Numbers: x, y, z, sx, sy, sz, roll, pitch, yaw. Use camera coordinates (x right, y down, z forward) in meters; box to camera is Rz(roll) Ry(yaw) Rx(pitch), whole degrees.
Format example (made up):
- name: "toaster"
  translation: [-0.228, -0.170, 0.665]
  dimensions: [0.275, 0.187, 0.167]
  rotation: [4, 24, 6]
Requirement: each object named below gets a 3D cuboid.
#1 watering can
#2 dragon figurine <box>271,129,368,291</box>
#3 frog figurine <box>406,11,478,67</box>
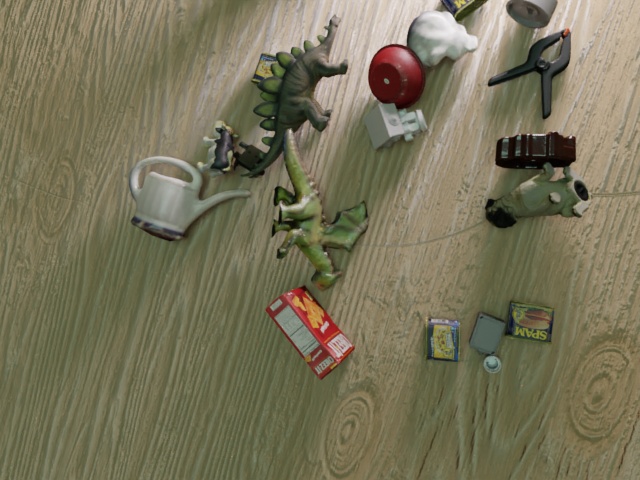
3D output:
- name: "watering can"
  translation: [-0.381, -0.101, 1.428]
  dimensions: [0.348, 0.224, 0.104]
  rotation: [19, 2, 7]
- name: "dragon figurine"
  translation: [0.004, -0.066, 1.316]
  dimensions: [0.243, 0.408, 0.123]
  rotation: [5, 7, -11]
- name: "frog figurine"
  translation: [0.295, -0.480, 1.245]
  dimensions: [0.160, 0.139, 0.121]
  rotation: [23, -13, 26]
